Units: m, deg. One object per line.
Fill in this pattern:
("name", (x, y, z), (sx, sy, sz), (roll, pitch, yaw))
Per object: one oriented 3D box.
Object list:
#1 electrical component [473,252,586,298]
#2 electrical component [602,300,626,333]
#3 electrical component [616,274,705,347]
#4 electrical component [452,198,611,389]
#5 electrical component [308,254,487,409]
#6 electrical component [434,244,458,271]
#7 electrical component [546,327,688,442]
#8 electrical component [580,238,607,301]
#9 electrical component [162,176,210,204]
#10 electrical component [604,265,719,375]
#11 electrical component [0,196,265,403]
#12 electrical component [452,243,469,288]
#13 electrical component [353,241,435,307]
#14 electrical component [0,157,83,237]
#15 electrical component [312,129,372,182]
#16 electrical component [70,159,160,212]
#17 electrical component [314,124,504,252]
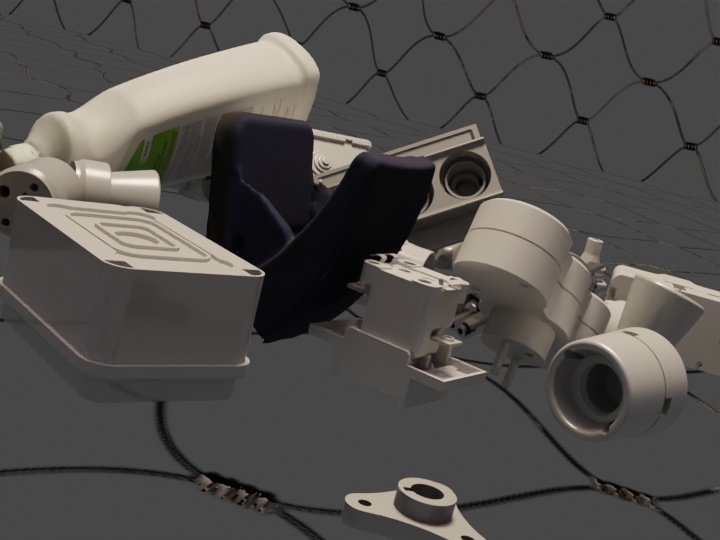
("electrical component", (0.120, 0.008, 0.762), (0.080, 0.051, 0.080), (13, 12, -3))
("electrical component", (0.165, 0.039, 0.696), (0.040, 0.040, 0.078), (7, 13, -29))
("electrical component", (0.164, 0.041, 0.625), (0.044, 0.065, 0.044), (29, 2, -1))
("electrical component", (0.089, 0.028, 0.581), (0.052, 0.073, 0.138), (14, -21, 33))
("electrical component", (0.021, 0.028, 0.525), (0.081, 0.063, 0.042), (21, 15, 32))
("electrical component", (0.083, -0.015, 0.871), (0.061, 0.035, 0.035), (8, 13, -35))
("electrical component", (0.126, 0.058, 0.534), (0.047, 0.055, 0.055), (-3, 20, -44))
("electrical component", (0.166, 0.007, 0.797), (0.035, 0.061, 0.035), (13, 12, -3))
("electrical component", (-0.145, -0.084, 0.904), (0.079, 0.044, 0.077), (6, 15, -34))
("electrical component", (0.218, 0.033, 0.759), (0.089, 0.050, 0.056), (16, 12, 11))
("electrical component", (-0.104, 0.011, 0.474), (0.078, 0.057, 0.113), (4, 15, -39))
("electrical component", (0.104, -0.007, 0.839), (0.040, 0.040, 0.078), (21, 14, 32))
("electrical component", (0.000, 0.000, 0.678), (0.077, 0.044, 0.079), (17, 12, 15))
("electrical component", (-0.198, -0.044, 0.653), (0.045, 0.045, 0.055), (14, 12, -1))
("electrical component", (-0.047, -0.064, 0.819), (0.100, 0.048, 0.100), (8, -27, -26))
("electrical component", (-0.165, -0.048, 0.712), (0.055, 0.045, 0.045), (8, 13, -26))
("electrical component", (0.036, -0.044, 0.761), (0.121, 0.078, 0.063), (-18, -18, 2))
